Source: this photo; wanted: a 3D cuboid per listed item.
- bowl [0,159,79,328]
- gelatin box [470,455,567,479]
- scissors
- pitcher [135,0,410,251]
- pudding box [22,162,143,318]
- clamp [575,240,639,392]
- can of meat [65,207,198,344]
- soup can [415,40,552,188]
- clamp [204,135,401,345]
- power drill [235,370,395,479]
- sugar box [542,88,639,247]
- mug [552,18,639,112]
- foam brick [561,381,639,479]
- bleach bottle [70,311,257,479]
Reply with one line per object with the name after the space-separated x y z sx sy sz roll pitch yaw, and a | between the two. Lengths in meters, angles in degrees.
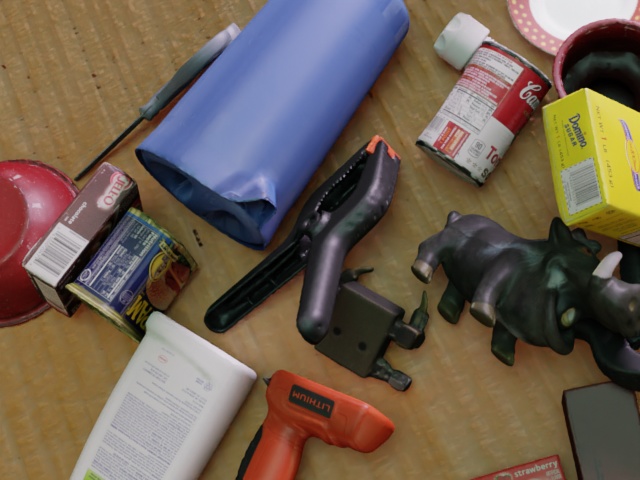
-0.289 -0.007 0.943 0.162 0.055 0.162 -3 71 10 | bowl
0.146 0.208 0.797 0.089 0.030 0.073 -17 69 5 | gelatin box
-0.142 -0.123 0.941 0.201 0.096 0.016 -44 98 -8 | scissors
-0.039 -0.124 0.903 0.149 0.145 0.242 35 77 7 | pitcher
-0.194 0.001 0.893 0.039 0.090 0.113 34 71 9 | pudding box
0.234 0.053 0.798 0.120 0.039 0.172 -45 41 -5 | clamp
-0.152 0.031 0.879 0.057 0.102 0.084 32 77 16 | can of meat
0.133 -0.103 0.876 0.068 0.068 0.102 35 92 20 | soup can
-0.006 0.001 0.871 0.165 0.036 0.209 -9 42 52 | clamp
-0.020 0.202 0.794 0.185 0.057 0.187 18 72 37 | power drill
0.240 -0.043 0.793 0.048 0.175 0.093 -25 62 45 | sugar box
0.244 -0.126 0.862 0.117 0.081 0.093 -38 69 -3 | mug
0.213 0.148 0.793 0.053 0.051 0.078 -10 70 8 | foam brick
-0.156 0.188 0.848 0.103 0.068 0.251 29 82 20 | bleach bottle
